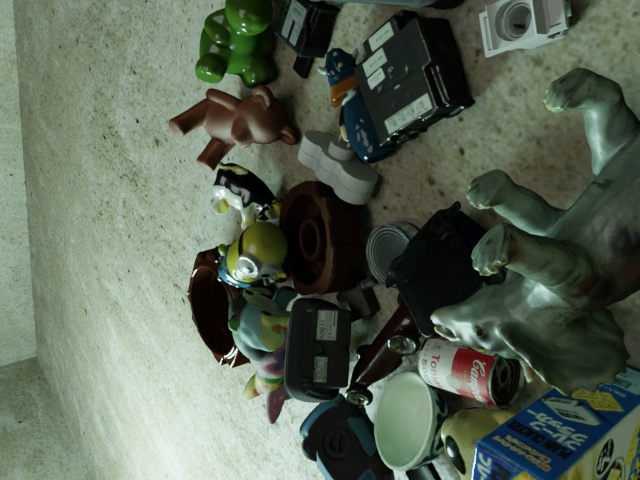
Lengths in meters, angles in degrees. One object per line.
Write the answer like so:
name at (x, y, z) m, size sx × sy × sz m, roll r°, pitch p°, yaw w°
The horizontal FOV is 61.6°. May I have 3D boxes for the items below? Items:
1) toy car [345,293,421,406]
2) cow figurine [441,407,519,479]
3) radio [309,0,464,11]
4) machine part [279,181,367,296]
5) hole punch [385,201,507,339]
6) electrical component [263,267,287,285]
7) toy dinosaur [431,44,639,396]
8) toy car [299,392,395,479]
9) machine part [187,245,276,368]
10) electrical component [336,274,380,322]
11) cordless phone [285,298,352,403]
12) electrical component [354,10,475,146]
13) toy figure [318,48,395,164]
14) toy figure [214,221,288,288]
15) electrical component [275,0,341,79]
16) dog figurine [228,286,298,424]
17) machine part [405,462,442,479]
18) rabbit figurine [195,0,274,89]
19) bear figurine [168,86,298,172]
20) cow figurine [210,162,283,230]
toy car at (0.090, 0.148, 0.716) m, size 0.053 × 0.089 × 0.202 m, roll 23°, pitch 130°, yaw -4°
cow figurine at (0.191, 0.270, 0.599) m, size 0.127 × 0.085 × 0.194 m, roll -1°, pitch 123°, yaw 48°
radio at (0.069, -0.337, 0.611) m, size 0.230 × 0.073 × 0.131 m, roll 29°, pitch 123°, yaw 45°
machine part at (-0.002, -0.002, 0.787) m, size 0.179 × 0.056 × 0.179 m, roll 13°, pitch 105°, yaw 59°
hole punch at (0.154, 0.039, 0.605) m, size 0.142 × 0.092 × 0.116 m, roll -57°, pitch 43°, yaw 35°
electrical component at (-0.087, 0.026, 0.929) m, size 0.078 × 0.045 × 0.102 m, roll 10°, pitch 108°, yaw 48°
toy dinosaur at (0.246, -0.031, 0.427) m, size 0.404 × 0.192 × 0.131 m, roll -49°, pitch 21°, yaw 16°
toy car at (0.053, 0.311, 0.793) m, size 0.109 × 0.102 × 0.162 m, roll -48°, pitch 51°, yaw 4°
machine part at (-0.173, 0.126, 1.034) m, size 0.201 × 0.087 × 0.201 m, roll 50°, pitch 133°, yaw 31°
electrical component at (0.059, 0.086, 0.784) m, size 0.094 × 0.021 × 0.063 m, roll -37°, pitch 72°, yaw 49°
cordless phone at (-0.005, 0.174, 0.819) m, size 0.184 × 0.089 × 0.146 m, roll 96°, pitch 178°, yaw -69°
electrical component at (0.103, -0.191, 0.621) m, size 0.115 × 0.058 × 0.134 m, roll -22°, pitch 83°, yaw 50°
toy figure at (0.046, -0.174, 0.692) m, size 0.154 × 0.064 × 0.058 m, roll 67°, pitch 155°, yaw 11°
toy figure at (-0.114, 0.027, 0.855) m, size 0.180 × 0.082 × 0.089 m, roll -26°, pitch 70°, yaw 62°
electrical component at (-0.025, -0.289, 0.760) m, size 0.075 × 0.048 × 0.119 m, roll 54°, pitch 135°, yaw 27°
dog figurine at (-0.088, 0.194, 0.883) m, size 0.109 × 0.191 × 0.219 m, roll 28°, pitch 106°, yaw 36°
machine part at (0.144, 0.319, 0.735) m, size 0.084 × 0.039 × 0.139 m, roll -46°, pitch 63°, yaw 41°
rabbit figurine at (-0.108, -0.324, 0.801) m, size 0.170 × 0.121 × 0.159 m, roll 159°, pitch 118°, yaw -66°
bear figurine at (-0.138, -0.179, 0.874) m, size 0.196 × 0.132 × 0.120 m, roll 24°, pitch 155°, yaw 50°
cow figurine at (-0.103, -0.065, 0.885) m, size 0.167 × 0.068 × 0.098 m, roll 29°, pitch 134°, yaw 19°
